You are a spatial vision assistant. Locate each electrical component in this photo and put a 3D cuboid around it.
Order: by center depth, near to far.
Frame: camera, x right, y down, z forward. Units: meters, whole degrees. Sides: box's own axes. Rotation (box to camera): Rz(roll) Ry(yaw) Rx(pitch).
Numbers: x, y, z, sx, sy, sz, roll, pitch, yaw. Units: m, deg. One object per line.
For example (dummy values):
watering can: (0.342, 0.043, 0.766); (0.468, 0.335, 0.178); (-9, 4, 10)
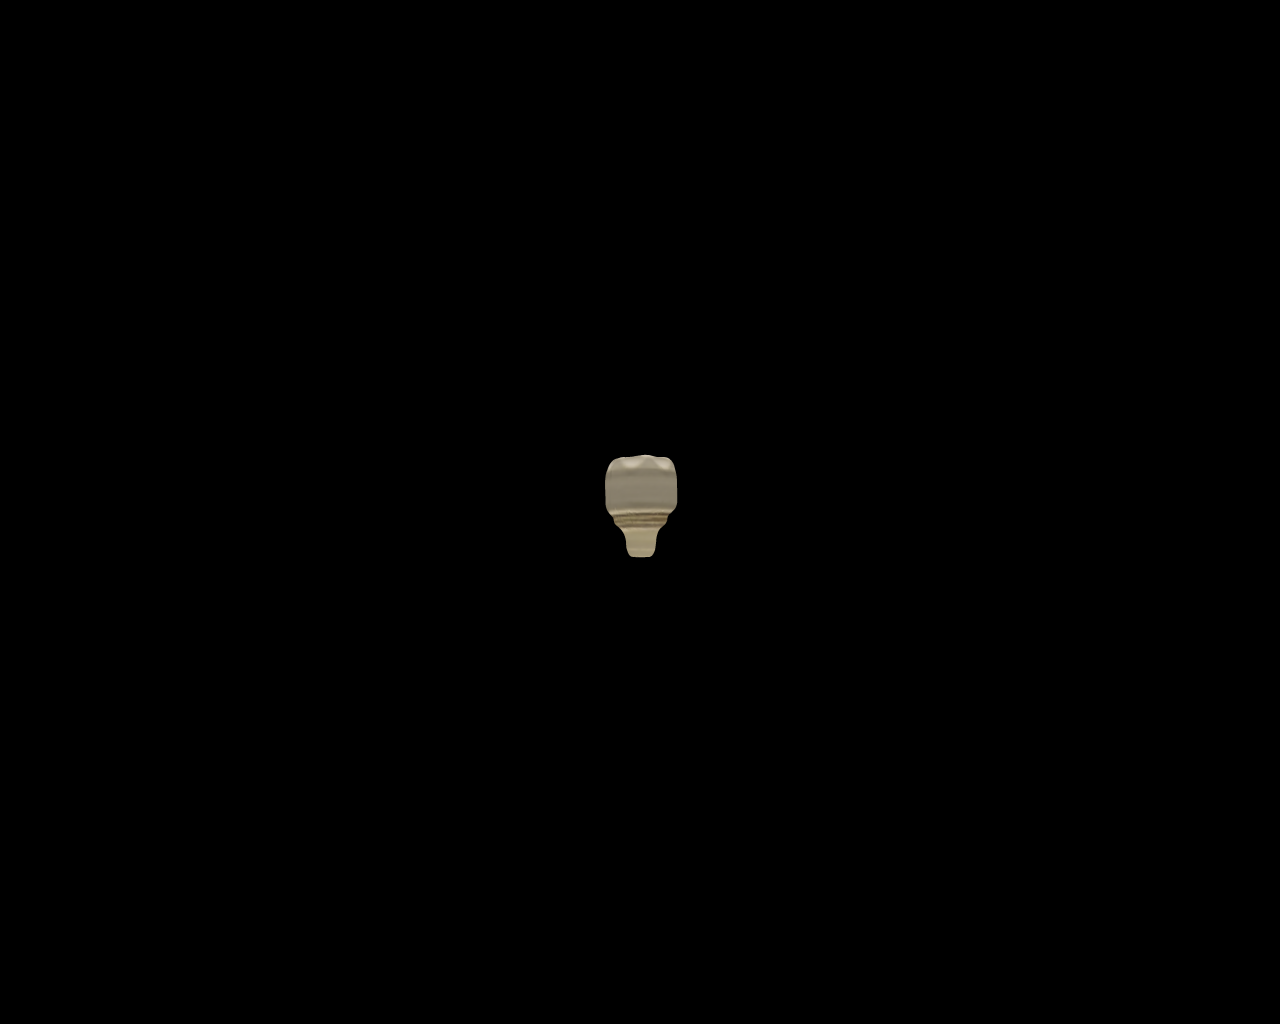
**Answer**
electrical component: (0.001, -0.003, 0.650); (0.043, 0.062, 0.043); (0, -4, 0)
